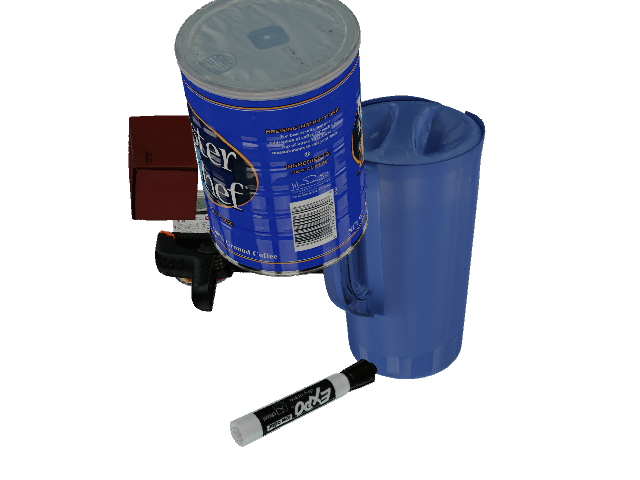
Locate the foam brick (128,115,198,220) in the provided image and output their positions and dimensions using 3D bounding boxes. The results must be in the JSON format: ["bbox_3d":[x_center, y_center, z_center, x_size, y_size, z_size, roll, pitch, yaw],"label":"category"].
[{"bbox_3d":[-0.128,-0.060,0.862,0.053,0.051,0.078,-1,38,-11],"label":"foam brick"}]

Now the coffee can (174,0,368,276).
[{"bbox_3d":[-0.025,-0.063,0.633,0.103,0.140,0.103,-3,44,3],"label":"coffee can"}]

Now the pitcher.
[{"bbox_3d":[0.069,0.006,0.952,0.149,0.243,0.145,-5,32,-4],"label":"pitcher"}]

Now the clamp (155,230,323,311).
[{"bbox_3d":[-0.108,0.023,1.057,0.210,0.036,0.164,12,21,43],"label":"clamp"}]

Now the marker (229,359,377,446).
[{"bbox_3d":[-0.009,0.112,0.753,0.120,0.020,0.020,-21,11,-31],"label":"marker"}]

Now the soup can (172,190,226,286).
[{"bbox_3d":[-0.149,-0.003,1.320,0.068,0.102,0.068,0,26,0],"label":"soup can"}]
